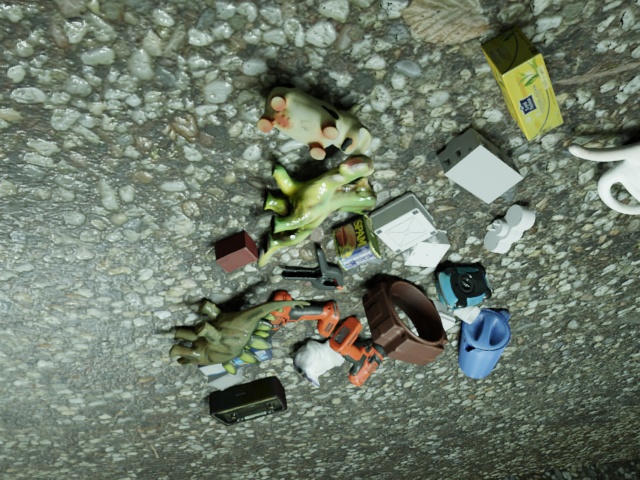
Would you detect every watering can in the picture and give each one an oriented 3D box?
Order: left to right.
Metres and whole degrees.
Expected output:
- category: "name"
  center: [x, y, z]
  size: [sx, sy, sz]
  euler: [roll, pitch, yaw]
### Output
- category: "watering can"
  center: [0.670, -0.161, 1.057]
  size: [0.344, 0.106, 0.221]
  euler: [27, 125, -36]

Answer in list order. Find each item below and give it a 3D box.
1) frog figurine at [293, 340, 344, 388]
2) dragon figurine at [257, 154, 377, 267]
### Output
- category: "frog figurine"
  center: [0.004, 0.333, 1.490]
  size: [0.161, 0.124, 0.135]
  euler: [-48, 127, -13]
- category: "dragon figurine"
  center: [0.003, -0.053, 1.044]
  size: [0.243, 0.124, 0.402]
  euler: [-6, 155, -16]
